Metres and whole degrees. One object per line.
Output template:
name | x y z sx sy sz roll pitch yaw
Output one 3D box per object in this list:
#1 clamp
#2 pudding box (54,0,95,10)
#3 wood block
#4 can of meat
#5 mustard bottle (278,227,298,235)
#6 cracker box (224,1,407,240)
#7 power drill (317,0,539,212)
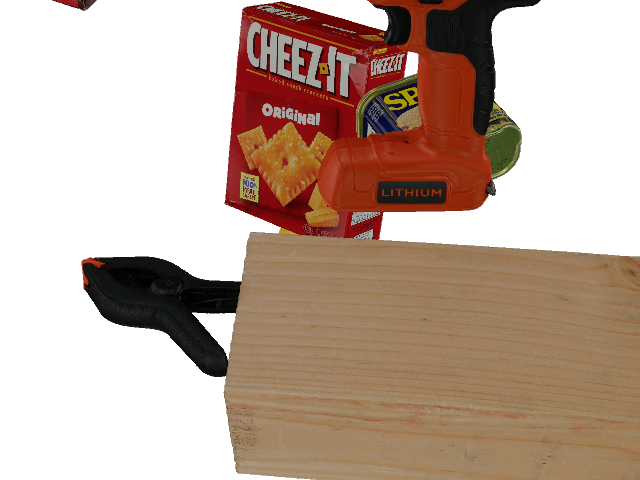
clamp | -0.108 0.045 0.847 0.172 0.039 0.120 24 29 26
pudding box | -0.194 -0.223 0.805 0.090 0.039 0.113 19 38 5
wood block | 0.064 0.062 0.512 0.206 0.091 0.090 4 -37 4
can of meat | 0.091 -0.082 0.818 0.102 0.057 0.084 -20 50 -16
mustard bottle | -0.001 0.019 1.216 0.096 0.192 0.058 -6 23 -3
cracker box | -0.010 -0.114 1.070 0.164 0.214 0.071 23 29 32
power drill | 0.042 -0.106 0.606 0.184 0.188 0.057 1 36 -7
